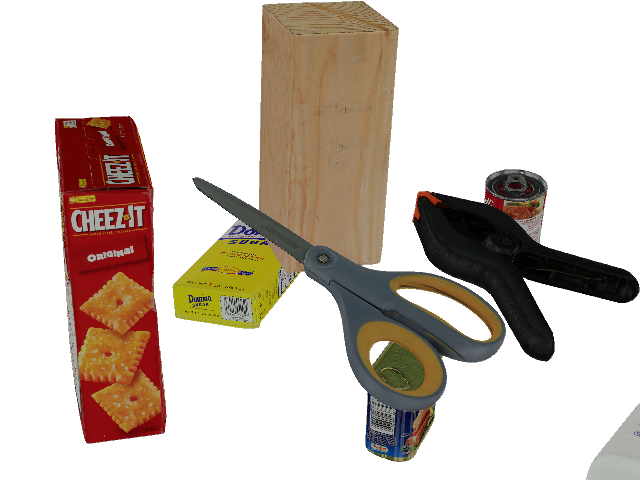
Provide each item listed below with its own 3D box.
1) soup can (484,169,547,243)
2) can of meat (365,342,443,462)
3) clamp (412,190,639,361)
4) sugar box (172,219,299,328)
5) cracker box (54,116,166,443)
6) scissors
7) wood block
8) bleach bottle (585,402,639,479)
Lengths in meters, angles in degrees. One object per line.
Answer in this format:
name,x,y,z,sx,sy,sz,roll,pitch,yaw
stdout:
soup can,0.217,-0.020,1.202,0.068,0.102,0.068,-1,33,1
can of meat,0.082,0.159,1.067,0.057,0.084,0.102,12,27,20
clamp,0.142,0.014,0.772,0.120,0.039,0.172,-13,44,-36
sugar box,-0.078,0.031,1.142,0.093,0.048,0.176,7,29,17
cracker box,-0.168,0.026,0.855,0.072,0.214,0.164,-5,26,-14
scissors,0.000,0.029,0.584,0.202,0.096,0.016,21,-41,11
wood block,0.003,-0.087,0.895,0.090,0.206,0.091,-6,28,-17
bleach bottle,0.249,0.106,0.628,0.103,0.068,0.250,19,29,32
